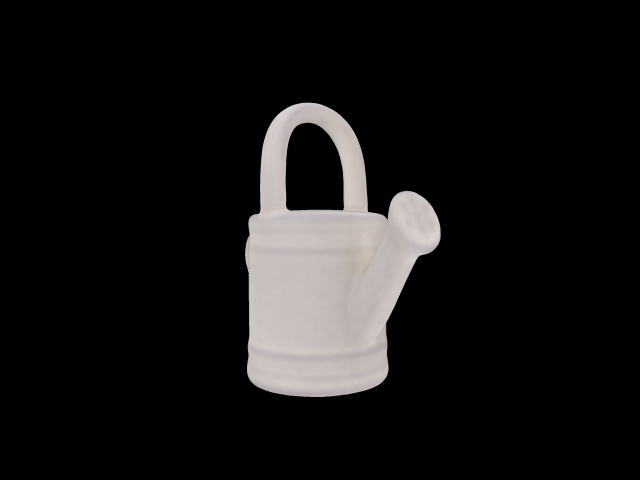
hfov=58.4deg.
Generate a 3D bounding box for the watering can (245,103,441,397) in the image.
[{"bbox_3d":[0.005,0.001,0.402,0.172,0.194,0.101,1,2,26],"label":"watering can"}]
